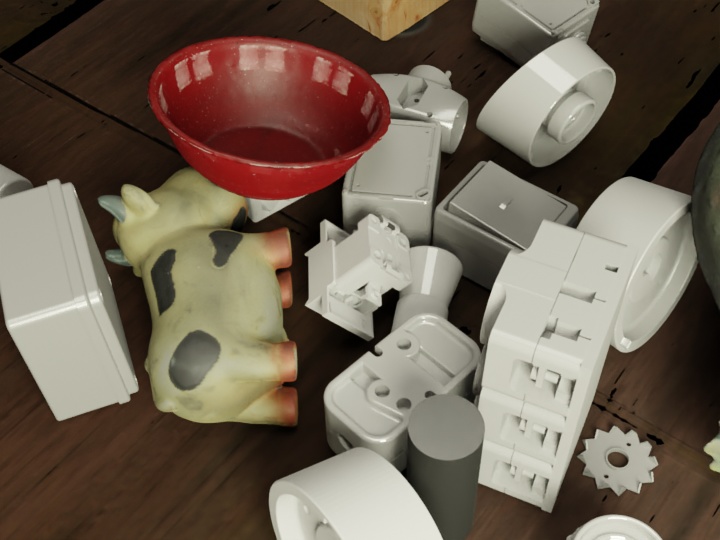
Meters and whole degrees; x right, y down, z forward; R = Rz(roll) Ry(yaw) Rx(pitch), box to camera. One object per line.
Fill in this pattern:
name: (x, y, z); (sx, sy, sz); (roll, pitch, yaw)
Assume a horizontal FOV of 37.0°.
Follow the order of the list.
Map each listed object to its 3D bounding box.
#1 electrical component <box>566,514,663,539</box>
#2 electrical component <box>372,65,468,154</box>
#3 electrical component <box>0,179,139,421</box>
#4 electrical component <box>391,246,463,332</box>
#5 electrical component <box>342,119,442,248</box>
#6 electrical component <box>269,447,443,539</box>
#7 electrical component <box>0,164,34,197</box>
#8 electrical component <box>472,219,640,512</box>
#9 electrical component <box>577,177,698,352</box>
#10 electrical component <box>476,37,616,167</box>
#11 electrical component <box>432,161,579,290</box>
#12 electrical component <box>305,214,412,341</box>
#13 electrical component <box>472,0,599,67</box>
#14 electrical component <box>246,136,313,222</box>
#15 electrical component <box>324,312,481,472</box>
electrical component: (0.136, 0.168, 0.577); (0.058, 0.057, 0.078); (-3, 50, -1)
electrical component: (0.047, -0.133, 0.840); (0.077, 0.043, 0.079); (18, 53, 15)
electrical component: (-0.187, 0.019, 0.676); (0.056, 0.108, 0.108); (-18, 52, -9)
electrical component: (0.042, 0.022, 0.712); (0.044, 0.044, 0.065); (8, 56, 8)
electrical component: (0.025, -0.065, 0.772); (0.062, 0.061, 0.096); (6, 50, 6)
electrical component: (0.006, 0.146, 0.569); (0.060, 0.108, 0.108); (-25, 54, -26)
electrical component: (-0.276, -0.061, 0.790); (0.078, 0.040, 0.040); (27, 56, 23)
electrical component: (0.103, 0.056, 0.611); (0.062, 0.150, 0.089); (19, 53, 15)
electrical component: (0.170, -0.008, 0.695); (0.060, 0.108, 0.108); (31, 57, 31)
electrical component: (0.140, -0.127, 0.801); (0.099, 0.099, 0.064); (-33, 63, -24)
electrical component: (0.104, -0.024, 0.736); (0.096, 0.061, 0.061); (29, 57, 24)
electrical component: (0.000, 0.000, 0.711); (0.064, 0.042, 0.081); (-34, 41, 31)
electrical component: (0.148, -0.204, 0.891); (0.062, 0.061, 0.096); (-36, 66, -26)
electrical component: (-0.067, -0.090, 0.805); (0.083, 0.047, 0.076); (-31, 56, -22)
electrical component: (0.026, 0.080, 0.652); (0.095, 0.059, 0.054); (-37, 58, -26)
